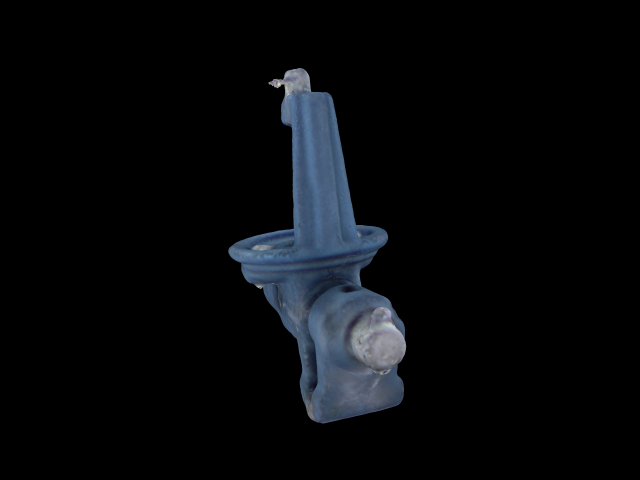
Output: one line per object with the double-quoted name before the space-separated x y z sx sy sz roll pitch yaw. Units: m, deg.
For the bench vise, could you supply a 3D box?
"bench vise" 0.013 -0.002 0.407 0.122 0.220 0.206 -18 30 -33
